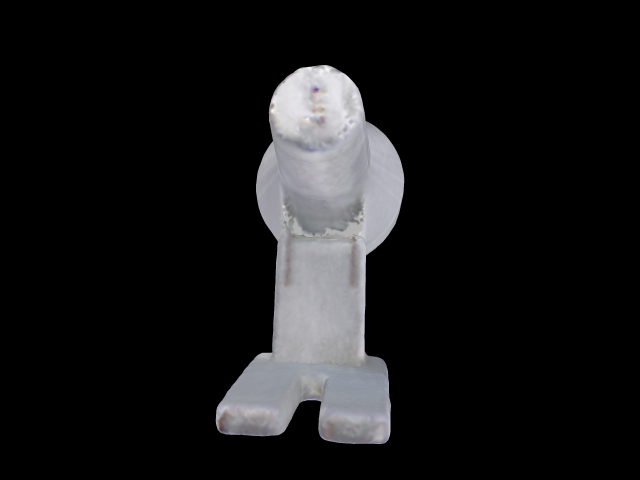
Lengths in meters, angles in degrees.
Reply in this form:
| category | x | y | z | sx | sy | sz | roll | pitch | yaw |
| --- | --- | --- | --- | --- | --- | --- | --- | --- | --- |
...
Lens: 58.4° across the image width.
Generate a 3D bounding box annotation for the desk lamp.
| category | x | y | z | sx | sy | sz | roll | pitch | yaw |
| --- | --- | --- | --- | --- | --- | --- | --- | --- | --- |
| desk lamp | 0.004 | 0.001 | 0.400 | 0.118 | 0.213 | 0.203 | 0 | 2 | 4 |
